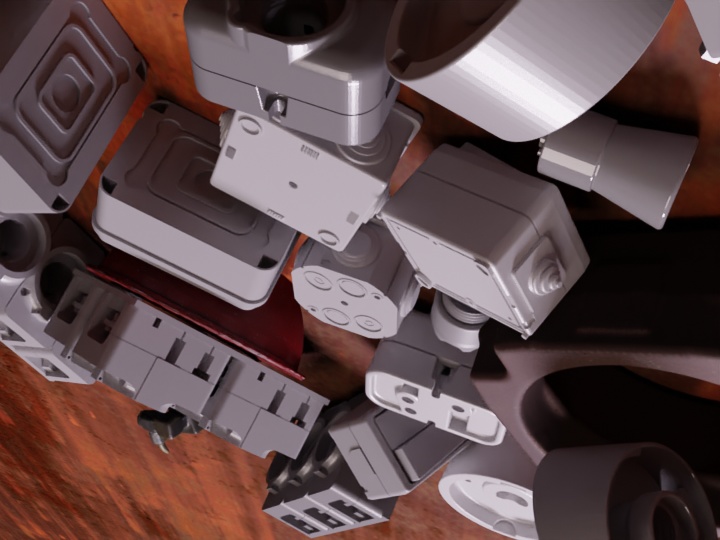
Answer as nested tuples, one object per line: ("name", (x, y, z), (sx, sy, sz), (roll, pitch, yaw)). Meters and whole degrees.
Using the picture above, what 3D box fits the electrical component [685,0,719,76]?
("electrical component", (0.139, -0.097, 0.321), (0.060, 0.105, 0.186), (-1, 142, 39))

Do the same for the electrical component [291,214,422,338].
("electrical component", (0.000, 0.000, 0.648), (0.080, 0.051, 0.080), (19, 151, 11))

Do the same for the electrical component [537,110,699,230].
("electrical component", (0.114, -0.050, 0.488), (0.065, 0.044, 0.044), (23, 152, 14))

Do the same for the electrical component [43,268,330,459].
("electrical component", (-0.129, 0.075, 0.797), (0.186, 0.060, 0.105), (33, 171, -38))

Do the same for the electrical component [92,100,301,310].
("electrical component", (-0.091, -0.036, 0.631), (0.113, 0.078, 0.057), (26, 149, -2))

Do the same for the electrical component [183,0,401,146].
("electrical component", (-0.030, -0.105, 0.494), (0.095, 0.053, 0.059), (19, 151, 10))

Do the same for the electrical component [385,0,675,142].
("electrical component", (0.066, -0.097, 0.383), (0.060, 0.108, 0.108), (31, 151, -24))

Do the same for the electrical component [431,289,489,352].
("electrical component", (0.065, 0.018, 0.635), (0.043, 0.043, 0.062), (20, 150, 9))

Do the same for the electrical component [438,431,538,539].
("electrical component", (0.119, 0.152, 0.798), (0.108, 0.060, 0.108), (19, 151, 11))

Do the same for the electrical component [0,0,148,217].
("electrical component", (-0.174, -0.091, 0.567), (0.057, 0.113, 0.078), (2, 144, 31))

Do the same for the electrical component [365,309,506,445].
("electrical component", (0.058, 0.066, 0.704), (0.095, 0.059, 0.053), (19, 151, 11))

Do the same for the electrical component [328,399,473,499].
("electrical component", (0.039, 0.111, 0.767), (0.061, 0.096, 0.061), (60, 146, -2))

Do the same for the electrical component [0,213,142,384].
("electrical component", (-0.242, 0.009, 0.811), (0.062, 0.089, 0.150), (1, 143, 37))

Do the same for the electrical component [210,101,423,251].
("electrical component", (-0.027, -0.062, 0.568), (0.100, 0.048, 0.099), (28, 151, -5))

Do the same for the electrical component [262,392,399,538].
("electrical component", (-0.019, 0.161, 0.891), (0.062, 0.089, 0.150), (33, 151, -14))

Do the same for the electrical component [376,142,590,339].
("electrical component", (0.069, -0.016, 0.533), (0.096, 0.061, 0.061), (28, 161, 44))

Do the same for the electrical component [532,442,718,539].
("electrical component", (0.134, 0.135, 0.549), (0.099, 0.099, 0.064), (39, 142, -23))
